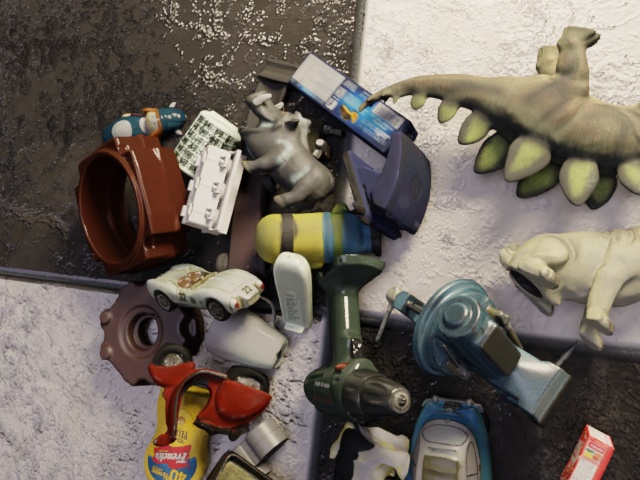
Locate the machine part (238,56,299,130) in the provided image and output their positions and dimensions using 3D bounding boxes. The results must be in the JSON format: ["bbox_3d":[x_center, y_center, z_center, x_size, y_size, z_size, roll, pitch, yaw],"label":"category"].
[{"bbox_3d":[-0.079,-0.226,0.866,0.084,0.039,0.138,24,89,18],"label":"machine part"}]

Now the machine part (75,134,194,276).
[{"bbox_3d":[-0.304,-0.052,0.861,0.201,0.087,0.201,-18,85,40],"label":"machine part"}]

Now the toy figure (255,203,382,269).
[{"bbox_3d":[-0.002,-0.006,0.760,0.180,0.089,0.082,-2,53,7],"label":"toy figure"}]

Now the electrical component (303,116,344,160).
[{"bbox_3d":[-0.023,-0.153,0.827,0.102,0.045,0.078,24,93,24],"label":"electrical component"}]

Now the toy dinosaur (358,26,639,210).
[{"bbox_3d":[0.285,-0.150,0.660,0.472,0.105,0.198,22,91,19],"label":"toy dinosaur"}]

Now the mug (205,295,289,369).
[{"bbox_3d":[-0.098,0.139,0.801,0.107,0.080,0.109,24,76,15],"label":"mug"}]

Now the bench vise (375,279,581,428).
[{"bbox_3d":[0.176,0.119,0.654,0.241,0.223,0.129,27,88,54],"label":"bench vise"}]

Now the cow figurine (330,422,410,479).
[{"bbox_3d":[0.047,0.316,0.692,0.098,0.068,0.167,21,105,5],"label":"cow figurine"}]

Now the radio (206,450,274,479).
[{"bbox_3d":[-0.063,0.385,0.681,0.230,0.131,0.073,32,101,6],"label":"radio"}]

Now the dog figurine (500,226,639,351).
[{"bbox_3d":[0.337,0.009,0.638,0.172,0.121,0.190,42,84,19],"label":"dog figurine"}]

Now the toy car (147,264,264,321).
[{"bbox_3d":[-0.170,0.071,0.786,0.202,0.073,0.056,2,115,37],"label":"toy car"}]

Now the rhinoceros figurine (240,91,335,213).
[{"bbox_3d":[-0.053,-0.129,0.771,0.112,0.073,0.190,-38,75,15],"label":"rhinoceros figurine"}]

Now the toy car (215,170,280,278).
[{"bbox_3d":[-0.109,-0.024,0.838,0.089,0.053,0.202,-3,76,18],"label":"toy car"}]

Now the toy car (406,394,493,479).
[{"bbox_3d":[0.158,0.278,0.655,0.109,0.103,0.161,3,85,22],"label":"toy car"}]

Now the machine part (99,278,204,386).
[{"bbox_3d":[-0.278,0.149,0.879,0.180,0.056,0.179,-3,80,20],"label":"machine part"}]

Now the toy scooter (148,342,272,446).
[{"bbox_3d":[-0.164,0.234,0.761,0.184,0.075,0.135,21,64,-12],"label":"toy scooter"}]

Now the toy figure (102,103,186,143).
[{"bbox_3d":[-0.309,-0.196,0.947,0.155,0.058,0.064,-14,119,19],"label":"toy figure"}]

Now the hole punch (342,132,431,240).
[{"bbox_3d":[0.100,-0.070,0.716,0.092,0.142,0.116,-22,64,23],"label":"hole punch"}]

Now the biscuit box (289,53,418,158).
[{"bbox_3d":[0.048,-0.196,0.796,0.203,0.062,0.059,42,98,22],"label":"biscuit box"}]

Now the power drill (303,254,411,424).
[{"bbox_3d":[0.048,0.127,0.689,0.232,0.086,0.207,137,133,-59],"label":"power drill"}]
